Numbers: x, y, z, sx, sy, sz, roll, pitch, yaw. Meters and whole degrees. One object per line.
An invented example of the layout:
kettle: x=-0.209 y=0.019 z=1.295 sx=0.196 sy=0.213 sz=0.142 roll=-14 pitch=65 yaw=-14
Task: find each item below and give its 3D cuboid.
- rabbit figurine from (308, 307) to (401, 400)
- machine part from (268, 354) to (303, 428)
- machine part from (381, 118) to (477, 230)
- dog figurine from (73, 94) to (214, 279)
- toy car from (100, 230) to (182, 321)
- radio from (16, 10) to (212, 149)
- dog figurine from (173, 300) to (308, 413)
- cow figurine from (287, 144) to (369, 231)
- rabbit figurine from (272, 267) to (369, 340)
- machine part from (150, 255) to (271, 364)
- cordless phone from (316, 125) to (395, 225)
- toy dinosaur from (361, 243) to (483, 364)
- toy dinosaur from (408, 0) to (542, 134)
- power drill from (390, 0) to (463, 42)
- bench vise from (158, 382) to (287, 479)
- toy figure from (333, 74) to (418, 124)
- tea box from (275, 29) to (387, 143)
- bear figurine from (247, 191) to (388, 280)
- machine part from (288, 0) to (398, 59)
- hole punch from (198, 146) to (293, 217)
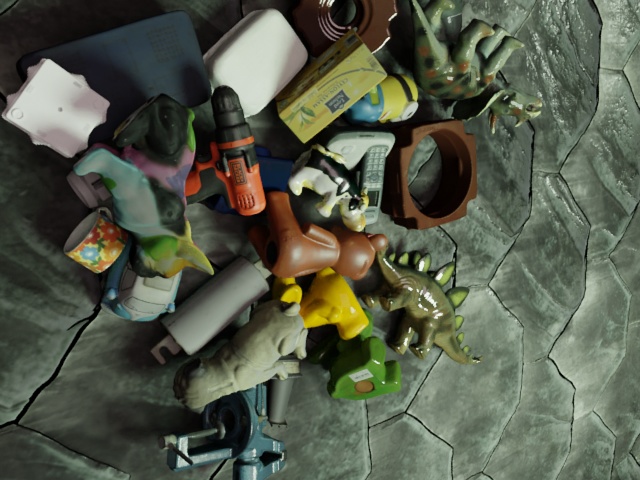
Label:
rabbit figurine: x=0.067 y=0.211 z=1.011 sx=0.159 sy=0.170 sz=0.121 roll=-33 pitch=123 yaw=24
machine part: x=-0.071 y=0.276 z=0.992 sx=0.084 sy=0.039 sz=0.138 roll=2 pitch=97 yaw=-42
machine part: x=0.210 y=-0.131 z=1.059 sx=0.201 sy=0.087 sz=0.200 roll=-15 pitch=107 yaw=-28
dog figurine: x=-0.199 y=-0.055 z=0.703 sx=0.191 sy=0.109 sz=0.219 roll=-43 pitch=117 yaw=-11
toy car: x=-0.248 y=0.051 z=0.792 sx=0.109 sy=0.103 sz=0.161 roll=22 pitch=90 yaw=-35
radio: x=-0.272 y=-0.220 z=0.739 sx=0.229 sy=0.073 sz=0.131 roll=-29 pitch=115 yaw=-23
dog figurine: x=-0.125 y=0.174 z=0.837 sx=0.190 sy=0.121 sz=0.172 roll=-13 pitch=129 yaw=-49
cow figurine: x=0.031 y=-0.088 z=0.905 sx=0.167 sy=0.068 sz=0.098 roll=36 pitch=119 yaw=-21
rabbit figurine: x=-0.023 y=0.128 z=0.949 sx=0.173 sy=0.122 sz=0.162 roll=-33 pitch=120 yaw=-2
machine part: x=-0.169 y=0.104 z=0.869 sx=0.243 sy=0.079 sz=0.079 roll=-39 pitch=118 yaw=-19
cordless phone: x=0.055 y=-0.114 z=0.966 sx=0.146 sy=0.089 sz=0.184 roll=-7 pitch=108 yaw=-32
toy dinosaur: x=0.227 y=0.151 z=1.120 sx=0.198 sy=0.105 sz=0.470 roll=-46 pitch=125 yaw=-20
toy dinosaur: x=0.247 y=-0.317 z=0.987 sx=0.404 sy=0.131 sz=0.192 roll=8 pitch=126 yaw=-34
power drill: x=0.181 y=-0.432 z=0.981 sx=0.207 sy=0.086 sz=0.231 roll=-16 pitch=113 yaw=-25
bench vise: x=-0.161 y=0.336 z=0.883 sx=0.240 sy=0.129 sz=0.223 roll=11 pitch=86 yaw=-51
toy figure: x=0.100 y=-0.254 z=0.966 sx=0.180 sy=0.082 sz=0.089 roll=-8 pitch=105 yaw=-29
tea box: x=0.013 y=-0.246 z=0.858 sx=0.169 sy=0.098 sz=0.068 roll=-36 pitch=122 yaw=17
bear figurine: x=0.000 y=0.001 z=0.883 sx=0.196 sy=0.132 sz=0.120 roll=-4 pitch=140 yaw=-32
machine part: x=0.039 y=-0.371 z=0.874 sx=0.179 sy=0.056 sz=0.179 roll=-3 pitch=120 yaw=-6
hole punch: x=-0.114 y=-0.093 z=0.859 sx=0.142 sy=0.092 sz=0.115 roll=2 pitch=102 yaw=-37
